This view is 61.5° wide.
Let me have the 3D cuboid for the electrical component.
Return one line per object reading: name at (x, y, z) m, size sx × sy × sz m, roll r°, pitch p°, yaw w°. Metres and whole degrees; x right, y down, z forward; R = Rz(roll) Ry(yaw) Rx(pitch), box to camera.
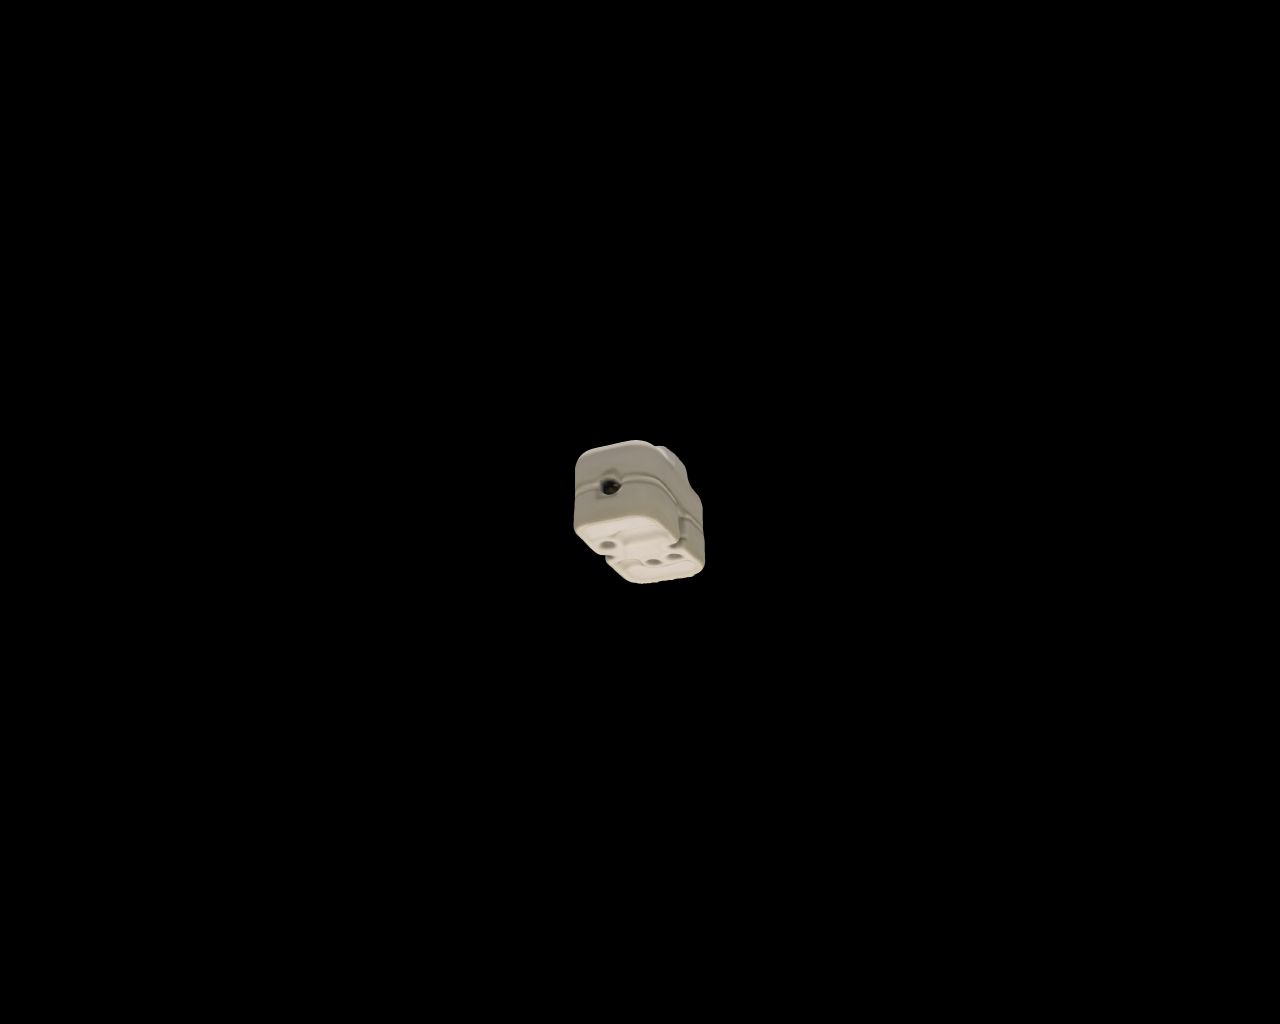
electrical component at (0.001, -0.003, 0.650) m, size 0.054 × 0.059 × 0.095 m, roll -11°, pitch -29°, yaw 21°
